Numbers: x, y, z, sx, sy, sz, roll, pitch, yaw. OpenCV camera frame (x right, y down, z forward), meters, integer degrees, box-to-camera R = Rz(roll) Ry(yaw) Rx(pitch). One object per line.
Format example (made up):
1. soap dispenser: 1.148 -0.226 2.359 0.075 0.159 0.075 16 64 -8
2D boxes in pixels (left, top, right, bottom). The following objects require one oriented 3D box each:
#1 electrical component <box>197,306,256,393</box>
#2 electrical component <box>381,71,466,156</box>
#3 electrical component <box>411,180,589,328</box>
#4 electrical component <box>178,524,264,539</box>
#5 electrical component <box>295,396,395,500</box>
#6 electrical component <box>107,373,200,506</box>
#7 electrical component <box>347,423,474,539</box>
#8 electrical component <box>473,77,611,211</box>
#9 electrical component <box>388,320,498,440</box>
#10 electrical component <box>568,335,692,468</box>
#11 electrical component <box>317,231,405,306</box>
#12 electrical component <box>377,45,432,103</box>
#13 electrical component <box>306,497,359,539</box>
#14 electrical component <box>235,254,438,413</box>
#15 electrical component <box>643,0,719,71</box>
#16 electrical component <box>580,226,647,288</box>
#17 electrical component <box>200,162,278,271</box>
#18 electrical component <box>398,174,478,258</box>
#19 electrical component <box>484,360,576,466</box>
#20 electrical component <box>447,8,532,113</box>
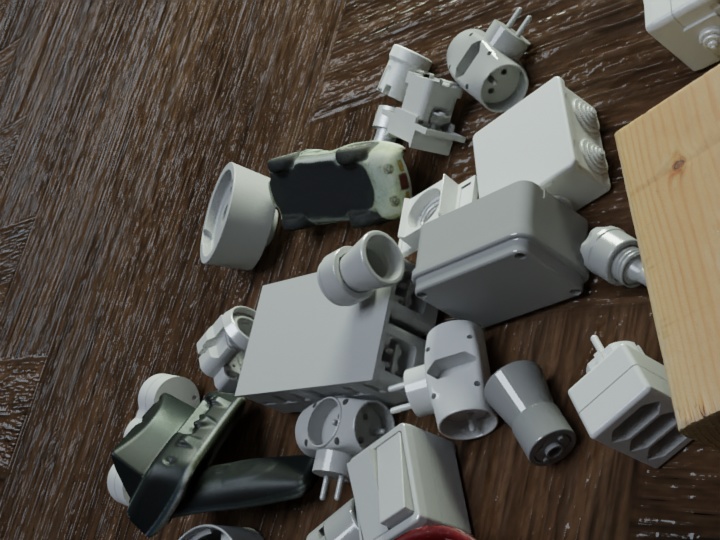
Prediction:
1. electrical component: -0.118 0.072 1.035 0.057 0.058 0.078 -49 36 24
2. electrical component: 0.058 -0.139 0.942 0.081 0.042 0.063 37 116 55
3. electrical component: 0.101 -0.008 0.777 0.113 0.078 0.057 -24 47 44
4. electrical component: -0.121 0.266 0.920 0.099 0.064 0.099 -17 60 32
5. electrical component: -0.017 0.145 0.859 0.077 0.044 0.079 -14 57 49
6. electrical component: -0.199 0.173 1.078 0.074 0.052 0.138 1 68 53
7. electrical component: 0.033 0.166 0.763 0.062 0.061 0.096 -40 40 30
8. electrical component: 0.136 -0.081 0.806 0.100 0.048 0.099 -34 43 37
9. electrical component: 0.058 0.085 0.789 0.079 0.043 0.077 -19 49 17
10. electrical component: 0.162 0.069 0.652 0.047 0.066 0.076 -47 37 23
11. electrical component: 0.000 0.000 0.824 0.055 0.045 0.045 -27 47 42
12. electrical component: 0.041 -0.184 1.015 0.040 0.040 0.046 38 105 56
13. electrical component: -0.004 0.202 0.796 0.047 0.055 0.055 -46 37 17
14. electrical component: -0.017 0.059 0.905 0.186 0.060 0.105 -13 57 49
15. electrical component: 0.231 -0.184 0.738 0.061 0.062 0.096 -26 48 43
16. electrical component: 0.176 -0.005 0.713 0.035 0.035 0.061 -58 36 8
17. electrical component: -0.119 -0.051 1.111 0.108 0.060 0.108 -165 90 -71
18. electrical component: 0.070 -0.034 0.848 0.081 0.064 0.042 -30 37 40
19. electrical component: 0.116 0.098 0.719 0.044 0.044 0.065 -49 41 20
20. electrical component: 0.117 -0.183 0.905 0.079 0.043 0.077 -56 34 20
